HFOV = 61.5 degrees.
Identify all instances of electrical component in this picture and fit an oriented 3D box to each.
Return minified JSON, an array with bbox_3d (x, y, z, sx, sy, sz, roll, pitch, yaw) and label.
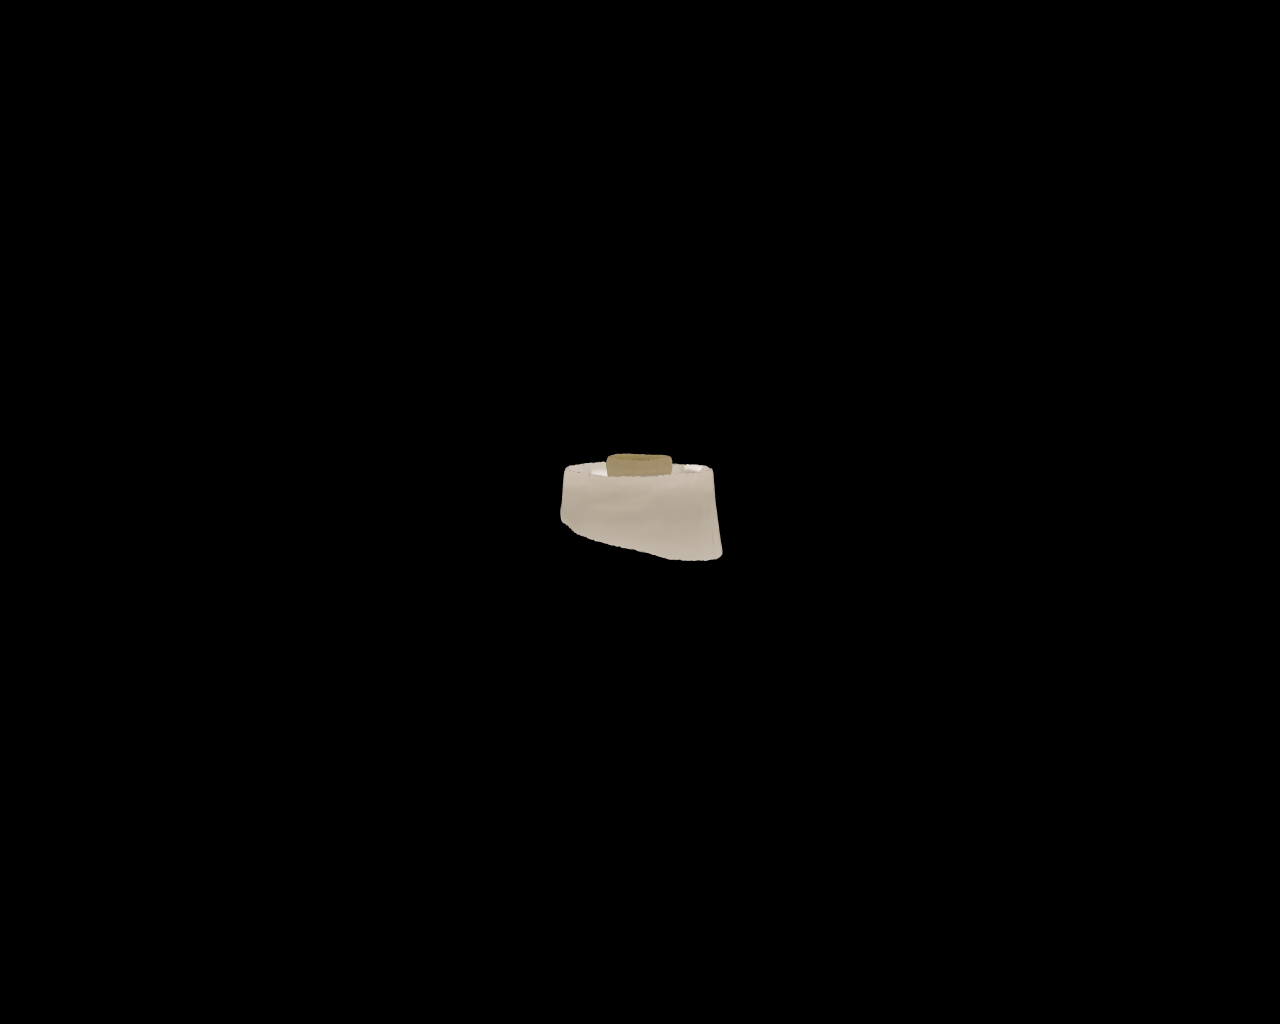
[{"bbox_3d":[0.001,-0.003,0.650,0.099,0.064,0.099,0,7,0],"label":"electrical component"}]
